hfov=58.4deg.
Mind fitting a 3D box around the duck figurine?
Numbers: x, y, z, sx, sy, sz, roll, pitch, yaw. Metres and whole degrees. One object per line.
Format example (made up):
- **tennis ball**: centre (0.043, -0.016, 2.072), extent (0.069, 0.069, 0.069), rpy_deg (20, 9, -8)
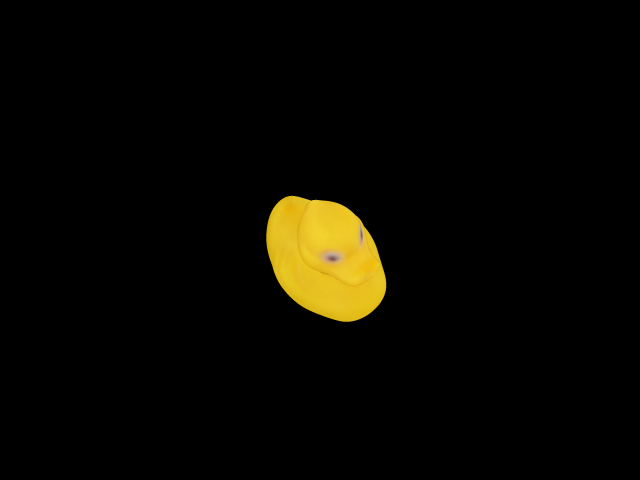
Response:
- **duck figurine**: centre (0.004, 0.001, 0.400), extent (0.077, 0.086, 0.104), rpy_deg (-38, 70, -16)
